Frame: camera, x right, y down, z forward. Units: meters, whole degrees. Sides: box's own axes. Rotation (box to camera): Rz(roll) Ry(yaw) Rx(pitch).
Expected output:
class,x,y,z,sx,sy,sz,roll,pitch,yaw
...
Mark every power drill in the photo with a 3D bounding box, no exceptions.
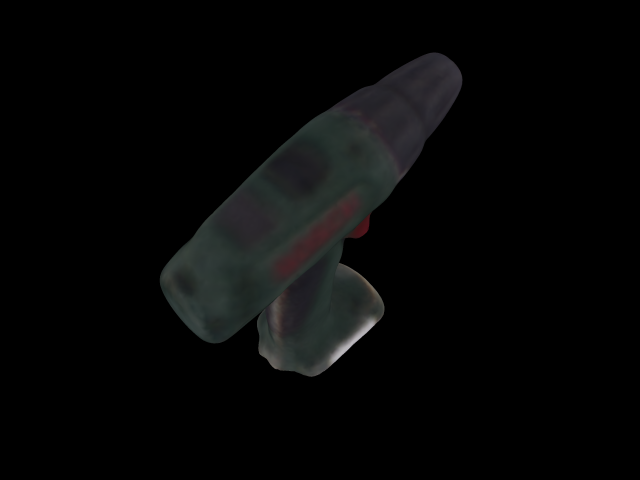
class,x,y,z,sx,sy,sz,roll,pitch,yaw
power drill,0.004,0.001,0.400,0.075,0.208,0.230,39,63,25
